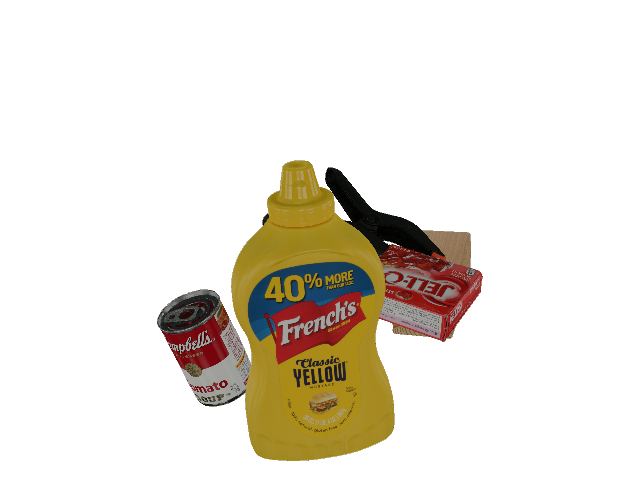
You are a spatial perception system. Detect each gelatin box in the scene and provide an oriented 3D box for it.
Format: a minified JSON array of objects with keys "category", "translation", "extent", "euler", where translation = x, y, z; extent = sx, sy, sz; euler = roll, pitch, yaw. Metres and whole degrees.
[{"category":"gelatin box","translation":[0.082,0.042,0.907],"extent":[0.089,0.030,0.073],"euler":[18,38,25]}]

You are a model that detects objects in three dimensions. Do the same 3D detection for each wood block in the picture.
[{"category":"wood block","translation":[0.172,0.062,1.627],"extent":[0.091,0.090,0.206],"euler":[4,22,14]}]

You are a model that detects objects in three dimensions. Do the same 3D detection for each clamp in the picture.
[{"category":"clamp","translation":[0.046,-0.009,1.258],"extent":[0.210,0.036,0.164],"euler":[32,39,23]}]

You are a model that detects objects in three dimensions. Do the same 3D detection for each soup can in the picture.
[{"category":"soup can","translation":[-0.116,0.110,1.092],"extent":[0.068,0.102,0.068],"euler":[-17,29,9]}]

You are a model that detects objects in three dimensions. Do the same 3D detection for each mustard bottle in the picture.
[{"category":"mustard bottle","translation":[-0.006,0.043,0.672],"extent":[0.096,0.192,0.058],"euler":[-7,21,-5]}]
